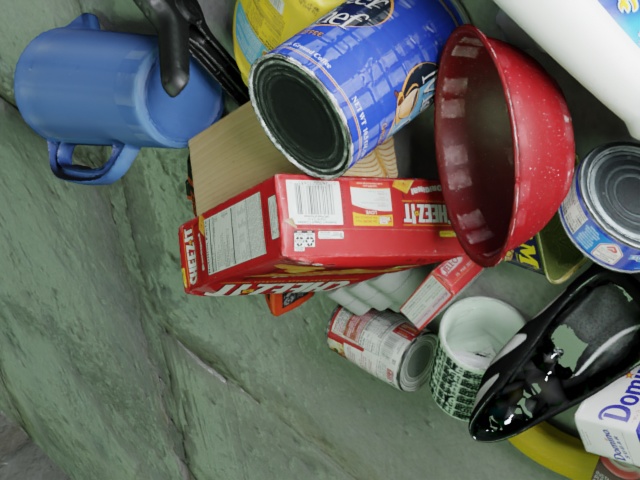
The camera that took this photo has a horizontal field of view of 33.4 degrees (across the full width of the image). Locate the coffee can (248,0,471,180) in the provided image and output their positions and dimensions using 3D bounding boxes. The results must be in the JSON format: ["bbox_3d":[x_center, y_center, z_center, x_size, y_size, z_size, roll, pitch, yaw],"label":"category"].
[{"bbox_3d":[0.032,-0.124,0.785,0.103,0.140,0.103,36,149,26],"label":"coffee can"}]

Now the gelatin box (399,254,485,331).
[{"bbox_3d":[0.114,0.033,0.924,0.030,0.073,0.089,46,152,9],"label":"gelatin box"}]

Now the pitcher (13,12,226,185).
[{"bbox_3d":[-0.211,-0.147,1.118,0.243,0.144,0.149,12,134,48],"label":"pitcher"}]

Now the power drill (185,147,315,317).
[{"bbox_3d":[-0.078,-0.023,1.138,0.188,0.057,0.184,48,155,32],"label":"power drill"}]

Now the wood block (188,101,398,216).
[{"bbox_3d":[-0.030,-0.074,0.948,0.207,0.090,0.091,-20,74,56],"label":"wood block"}]

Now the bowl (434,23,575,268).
[{"bbox_3d":[0.125,-0.064,0.709,0.162,0.055,0.162,173,90,-80],"label":"bowl"}]

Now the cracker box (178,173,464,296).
[{"bbox_3d":[-0.006,0.001,0.904,0.214,0.163,0.072,-21,71,61],"label":"cracker box"}]

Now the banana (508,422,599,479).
[{"bbox_3d":[0.229,0.189,0.979,0.198,0.037,0.069,24,142,40],"label":"banana"}]

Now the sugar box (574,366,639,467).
[{"bbox_3d":[0.281,0.130,0.772,0.177,0.093,0.048,9,131,51],"label":"sugar box"}]

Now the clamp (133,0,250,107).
[{"bbox_3d":[-0.132,-0.197,0.973,0.036,0.164,0.210,-36,78,19],"label":"clamp"}]

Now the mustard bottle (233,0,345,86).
[{"bbox_3d":[-0.033,-0.179,0.902,0.096,0.058,0.192,55,153,12],"label":"mustard bottle"}]

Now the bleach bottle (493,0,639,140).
[{"bbox_3d":[0.169,-0.139,0.630,0.251,0.102,0.068,45,145,-2],"label":"bleach bottle"}]

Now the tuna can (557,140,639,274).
[{"bbox_3d":[0.204,-0.023,0.710,0.086,0.086,0.034,46,151,10],"label":"tuna can"}]

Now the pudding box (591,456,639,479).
[{"bbox_3d":[0.285,0.187,0.864,0.114,0.039,0.090,30,125,31],"label":"pudding box"}]

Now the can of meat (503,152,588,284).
[{"bbox_3d":[0.153,-0.026,0.814,0.084,0.057,0.102,22,141,47],"label":"can of meat"}]

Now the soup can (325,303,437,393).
[{"bbox_3d":[0.064,0.104,1.089,0.102,0.068,0.068,26,144,38],"label":"soup can"}]
